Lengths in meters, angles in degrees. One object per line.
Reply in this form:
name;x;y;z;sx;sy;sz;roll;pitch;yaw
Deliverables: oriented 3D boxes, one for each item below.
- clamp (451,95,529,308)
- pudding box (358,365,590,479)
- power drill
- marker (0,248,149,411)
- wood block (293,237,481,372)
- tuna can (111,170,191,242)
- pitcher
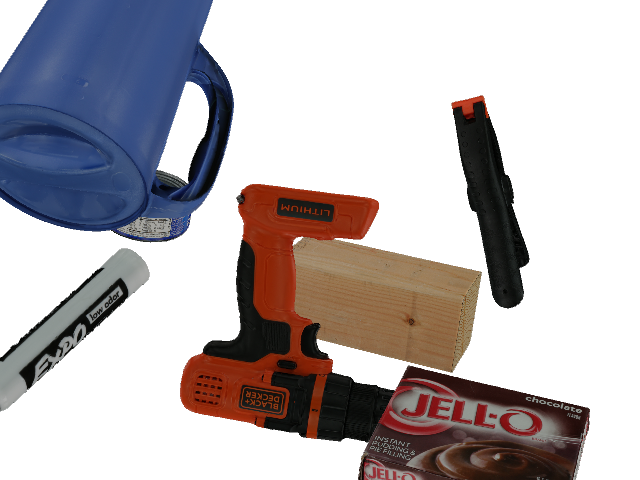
clamp;0.141;-0.030;0.880;0.039;0.171;0.120;-17;20;12
pudding box;0.088;0.119;0.601;0.114;0.039;0.090;13;31;16
power drill;-0.006;0.056;0.810;0.184;0.187;0.057;9;0;3
marker;-0.116;0.045;0.447;0.020;0.020;0.121;0;35;41
wood block;0.062;0.067;1.182;0.206;0.091;0.090;13;23;18
tuna can;-0.164;-0.033;1.008;0.086;0.034;0.086;9;30;-6
pitcher;-0.148;-0.132;0.801;0.145;0.242;0.149;-4;-40;25
